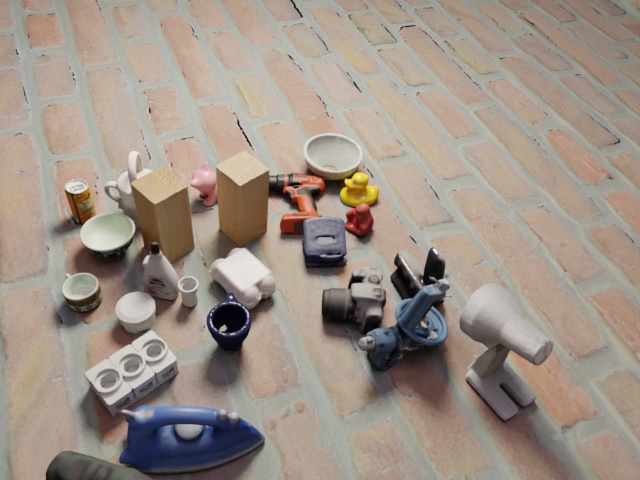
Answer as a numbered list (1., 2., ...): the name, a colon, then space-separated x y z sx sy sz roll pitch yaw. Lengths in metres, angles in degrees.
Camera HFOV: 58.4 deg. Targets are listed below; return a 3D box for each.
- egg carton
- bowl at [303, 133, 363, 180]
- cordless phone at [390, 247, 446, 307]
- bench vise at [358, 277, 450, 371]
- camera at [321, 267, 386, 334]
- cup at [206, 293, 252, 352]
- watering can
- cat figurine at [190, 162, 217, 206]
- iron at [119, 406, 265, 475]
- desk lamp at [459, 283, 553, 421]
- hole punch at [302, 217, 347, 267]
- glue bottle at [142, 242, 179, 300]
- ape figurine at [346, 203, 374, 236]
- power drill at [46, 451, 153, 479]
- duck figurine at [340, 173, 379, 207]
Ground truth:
1. egg carton: -0.173 0.086 1.301 0.150 0.069 0.107 39 55 24
2. bowl: 0.033 -0.219 1.597 0.167 0.075 0.167 4 48 -4
3. cordless phone: 0.235 0.059 1.302 0.094 0.185 0.147 -18 53 -21
4. bench vise: 0.188 0.177 1.168 0.208 0.220 0.121 -33 60 -30
5. camera: 0.074 0.125 1.279 0.137 0.101 0.143 5 48 -3
6. cup: -0.189 0.179 1.200 0.092 0.095 0.117 -1 49 -8
7. watering can: -0.425 -0.129 1.376 0.173 0.194 0.100 -16 52 -20
8. cat figurine: -0.272 -0.150 1.466 0.128 0.118 0.067 -15 52 -19
9. iron: -0.226 0.334 1.026 0.258 0.141 0.118 0 49 -8
10. desk lamp: 0.371 0.219 1.159 0.118 0.213 0.202 -25 56 -26
11. hole punch: 0.013 0.005 1.384 0.109 0.091 0.101 -2 49 -9
12. glue bottle: -0.347 0.063 1.230 0.078 0.173 0.037 9 48 1
13. ape figurine: 0.103 -0.058 1.451 0.076 0.092 0.077 -5 49 -12
14. power drill: -0.309 0.412 0.901 0.229 0.208 0.076 18 49 8
15. duck figurine: 0.109 -0.141 1.530 0.104 0.086 0.077 0 49 -8
